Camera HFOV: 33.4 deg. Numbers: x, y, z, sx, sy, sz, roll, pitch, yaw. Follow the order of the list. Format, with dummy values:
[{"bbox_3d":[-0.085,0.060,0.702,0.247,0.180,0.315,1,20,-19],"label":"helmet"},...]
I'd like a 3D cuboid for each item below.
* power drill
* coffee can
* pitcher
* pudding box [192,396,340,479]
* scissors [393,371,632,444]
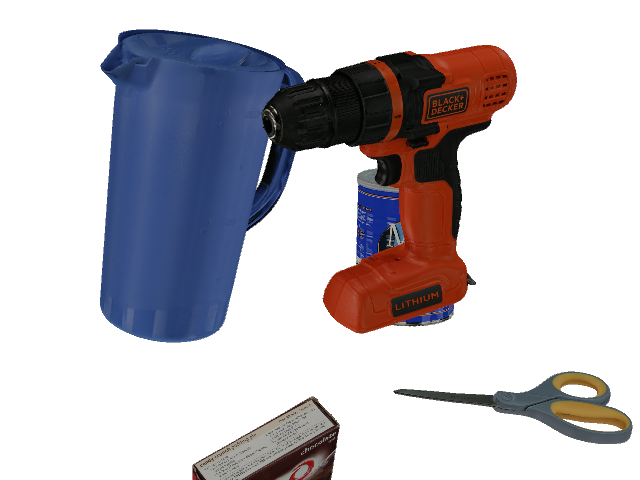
[{"bbox_3d":[0.044,-0.032,0.713,0.184,0.188,0.057,-14,36,-26],"label":"power drill"},{"bbox_3d":[0.086,0.004,1.073,0.103,0.140,0.103,1,14,0],"label":"coffee can"},{"bbox_3d":[-0.105,-0.045,0.882,0.149,0.243,0.145,12,20,3],"label":"pitcher"},{"bbox_3d":[-0.042,0.178,0.806,0.113,0.090,0.039,-28,56,-28],"label":"pudding box"},{"bbox_3d":[0.171,0.132,0.934,0.202,0.016,0.096,13,29,11],"label":"scissors"}]
